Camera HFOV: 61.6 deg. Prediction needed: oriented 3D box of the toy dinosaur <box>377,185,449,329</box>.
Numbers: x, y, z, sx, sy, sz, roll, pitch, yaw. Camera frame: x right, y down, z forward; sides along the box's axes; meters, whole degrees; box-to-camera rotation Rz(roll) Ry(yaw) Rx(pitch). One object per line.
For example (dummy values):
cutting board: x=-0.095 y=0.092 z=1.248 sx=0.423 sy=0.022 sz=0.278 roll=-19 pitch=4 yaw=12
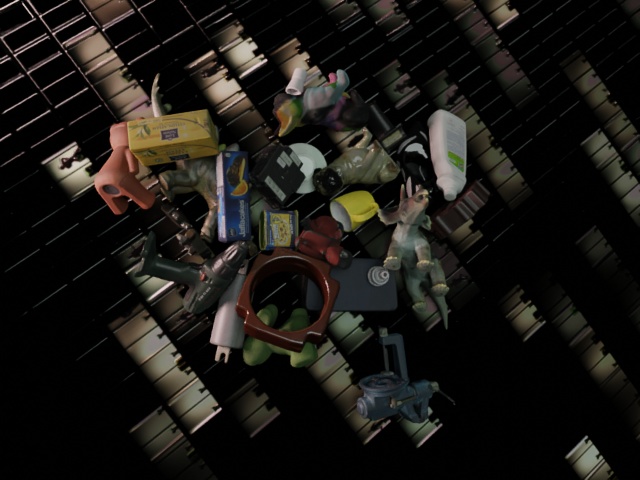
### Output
toy dinosaur: x=0.238 y=0.042 z=1.314 sx=0.131 sy=0.404 sz=0.192 roll=-10 pitch=46 yaw=18

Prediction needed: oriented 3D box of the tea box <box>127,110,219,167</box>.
tea box: x=-0.308 y=-0.215 z=1.140 sx=0.170 sy=0.098 sz=0.068 roll=-11 pitch=76 yaw=-1

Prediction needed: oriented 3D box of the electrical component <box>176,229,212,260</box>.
electrical component: x=-0.290 y=0.012 z=1.236 sx=0.045 sy=0.102 sz=0.078 roll=-36 pitch=82 yaw=-10

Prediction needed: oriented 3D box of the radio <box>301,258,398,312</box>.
radio: x=0.071 y=0.110 z=1.314 sx=0.230 sy=0.073 sz=0.131 roll=2 pitch=82 yaw=-14

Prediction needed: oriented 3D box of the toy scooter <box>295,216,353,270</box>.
toy scooter: x=-0.003 y=-0.004 z=1.261 sx=0.135 sy=0.184 sz=0.075 roll=14 pitch=119 yaw=-21

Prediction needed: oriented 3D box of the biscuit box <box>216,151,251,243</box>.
biscuit box: x=-0.193 y=-0.095 z=1.199 sx=0.063 sy=0.059 sz=0.202 roll=-2 pitch=88 yaw=-25

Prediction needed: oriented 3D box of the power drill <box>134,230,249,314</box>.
power drill: x=-0.287 y=0.053 z=1.176 sx=0.207 sy=0.232 sz=0.086 roll=19 pitch=36 yaw=-19

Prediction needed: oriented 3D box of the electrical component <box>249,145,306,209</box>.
electrical component: x=-0.098 y=-0.156 z=1.267 sx=0.114 sy=0.058 sz=0.134 roll=52 pitch=57 yaw=-35

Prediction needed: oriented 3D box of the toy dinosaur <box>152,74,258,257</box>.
toy dinosaur: x=-0.277 y=-0.160 z=1.256 sx=0.198 sy=0.105 sz=0.471 roll=-41 pitch=103 yaw=-21

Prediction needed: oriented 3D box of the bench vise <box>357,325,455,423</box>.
bench vise: x=0.187 y=0.324 z=1.290 sx=0.224 sy=0.129 sz=0.240 roll=-8 pitch=93 yaw=-11

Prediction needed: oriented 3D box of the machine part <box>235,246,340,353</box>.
machine part: x=-0.070 y=0.131 z=1.185 sx=0.202 sy=0.087 sz=0.201 roll=18 pitch=64 yaw=4

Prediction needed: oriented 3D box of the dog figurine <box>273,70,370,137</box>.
dog figurine: x=-0.009 y=-0.306 z=1.325 sx=0.219 sy=0.109 sz=0.191 roll=-38 pitch=113 yaw=-2

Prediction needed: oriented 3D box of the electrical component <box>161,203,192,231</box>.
electrical component: x=-0.335 y=-0.053 z=1.248 sx=0.021 sy=0.094 sz=0.063 roll=-48 pitch=133 yaw=-15

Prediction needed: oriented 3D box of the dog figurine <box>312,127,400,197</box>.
dog figurine: x=0.092 y=-0.161 z=1.348 sx=0.190 sy=0.121 sz=0.172 roll=-41 pitch=120 yaw=11

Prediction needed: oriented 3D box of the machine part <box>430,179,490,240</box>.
machine part: x=0.342 y=-0.078 z=1.341 sx=0.179 sy=0.179 sz=0.056 roll=-42 pitch=91 yaw=-13

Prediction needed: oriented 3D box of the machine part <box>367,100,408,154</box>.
machine part: x=0.161 y=-0.296 z=1.388 sx=0.084 sy=0.039 sz=0.139 roll=-39 pitch=92 yaw=11

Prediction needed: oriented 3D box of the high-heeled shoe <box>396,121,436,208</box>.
high-heeled shoe: x=0.254 y=-0.195 z=1.349 sx=0.086 sy=0.145 sz=0.248 roll=5 pitch=84 yaw=-13

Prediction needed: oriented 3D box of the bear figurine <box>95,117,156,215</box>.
bear figurine: x=-0.438 y=-0.175 z=1.228 sx=0.120 sy=0.131 sz=0.196 roll=-10 pitch=51 yaw=19

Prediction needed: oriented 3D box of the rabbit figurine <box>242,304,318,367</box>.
rabbit figurine: x=-0.103 y=0.230 z=1.243 sx=0.170 sy=0.121 sz=0.159 roll=-15 pitch=89 yaw=2

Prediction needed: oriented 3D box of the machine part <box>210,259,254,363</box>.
machine part: x=-0.199 y=0.162 z=1.246 sx=0.079 sy=0.079 sz=0.243 roll=14 pitch=80 yaw=-10
